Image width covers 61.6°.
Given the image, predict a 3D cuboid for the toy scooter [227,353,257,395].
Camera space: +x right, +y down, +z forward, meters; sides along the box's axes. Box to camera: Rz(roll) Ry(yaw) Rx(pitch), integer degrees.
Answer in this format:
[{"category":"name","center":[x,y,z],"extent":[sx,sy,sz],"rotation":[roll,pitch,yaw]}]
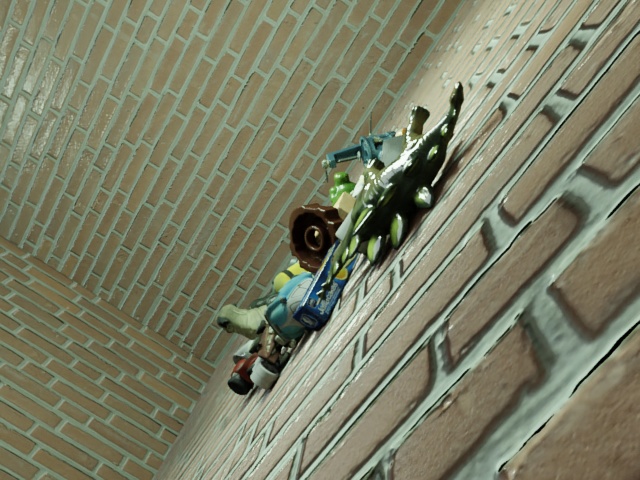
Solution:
[{"category":"toy scooter","center":[-0.164,0.315,1.381],"extent":[0.184,0.075,0.135],"rotation":[-47,10,46]}]

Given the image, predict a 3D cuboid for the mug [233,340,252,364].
[{"category":"mug","center":[-0.196,0.338,1.593],"extent":[0.107,0.081,0.109],"rotation":[-45,-10,-36]}]

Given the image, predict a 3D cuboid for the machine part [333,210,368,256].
[{"category":"machine part","center":[0.107,-0.058,1.066],"extent":[0.243,0.079,0.079],"rotation":[-55,4,6]}]

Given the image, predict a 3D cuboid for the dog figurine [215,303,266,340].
[{"category":"dog figurine","center":[-0.173,0.207,1.495],"extent":[0.172,0.190,0.121],"rotation":[-58,4,-37]}]

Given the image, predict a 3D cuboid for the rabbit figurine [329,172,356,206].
[{"category":"rabbit figurine","center":[0.066,-0.111,1.596],"extent":[0.159,0.121,0.170],"rotation":[-62,-1,22]}]

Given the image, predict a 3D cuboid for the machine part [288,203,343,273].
[{"category":"machine part","center":[-0.003,-0.004,1.293],"extent":[0.056,0.179,0.179],"rotation":[-14,-29,-43]}]

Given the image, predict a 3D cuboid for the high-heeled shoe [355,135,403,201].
[{"category":"high-heeled shoe","center":[0.169,-0.151,1.297],"extent":[0.249,0.086,0.145],"rotation":[-39,-38,-36]}]

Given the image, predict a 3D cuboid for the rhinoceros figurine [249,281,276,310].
[{"category":"rhinoceros figurine","center":[-0.118,0.171,1.589],"extent":[0.190,0.112,0.073],"rotation":[-33,8,0]}]

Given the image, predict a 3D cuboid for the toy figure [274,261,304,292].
[{"category":"toy figure","center":[-0.053,0.097,1.518],"extent":[0.180,0.089,0.082],"rotation":[-46,-19,-32]}]

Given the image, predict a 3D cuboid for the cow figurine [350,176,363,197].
[{"category":"cow figurine","center":[0.121,-0.121,1.459],"extent":[0.098,0.068,0.167],"rotation":[-62,2,11]}]

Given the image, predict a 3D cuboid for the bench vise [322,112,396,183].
[{"category":"bench vise","center":[0.118,-0.254,1.558],"extent":[0.224,0.241,0.128],"rotation":[-110,7,-52]}]

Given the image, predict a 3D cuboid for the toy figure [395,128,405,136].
[{"category":"toy figure","center":[0.216,-0.256,1.436],"extent":[0.064,0.057,0.154],"rotation":[-10,38,44]}]

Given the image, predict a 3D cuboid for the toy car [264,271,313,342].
[{"category":"toy car","center":[-0.035,0.138,1.160],"extent":[0.103,0.109,0.162],"rotation":[-15,24,47]}]

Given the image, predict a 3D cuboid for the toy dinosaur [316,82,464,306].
[{"category":"toy dinosaur","center":[0.111,-0.064,0.923],"extent":[0.471,0.105,0.198],"rotation":[-59,5,40]}]

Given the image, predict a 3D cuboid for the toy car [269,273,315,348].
[{"category":"toy car","center":[-0.052,0.161,1.253],"extent":[0.056,0.073,0.202],"rotation":[-47,10,51]}]

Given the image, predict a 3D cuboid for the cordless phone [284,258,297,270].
[{"category":"cordless phone","center":[-0.017,0.055,1.738],"extent":[0.184,0.088,0.146],"rotation":[-43,7,20]}]

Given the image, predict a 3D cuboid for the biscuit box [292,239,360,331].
[{"category":"biscuit box","center":[0.017,0.089,1.106],"extent":[0.062,0.059,0.203],"rotation":[-51,7,51]}]

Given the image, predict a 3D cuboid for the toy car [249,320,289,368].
[{"category":"toy car","center":[-0.110,0.235,1.251],"extent":[0.053,0.089,0.202],"rotation":[-60,3,6]}]
